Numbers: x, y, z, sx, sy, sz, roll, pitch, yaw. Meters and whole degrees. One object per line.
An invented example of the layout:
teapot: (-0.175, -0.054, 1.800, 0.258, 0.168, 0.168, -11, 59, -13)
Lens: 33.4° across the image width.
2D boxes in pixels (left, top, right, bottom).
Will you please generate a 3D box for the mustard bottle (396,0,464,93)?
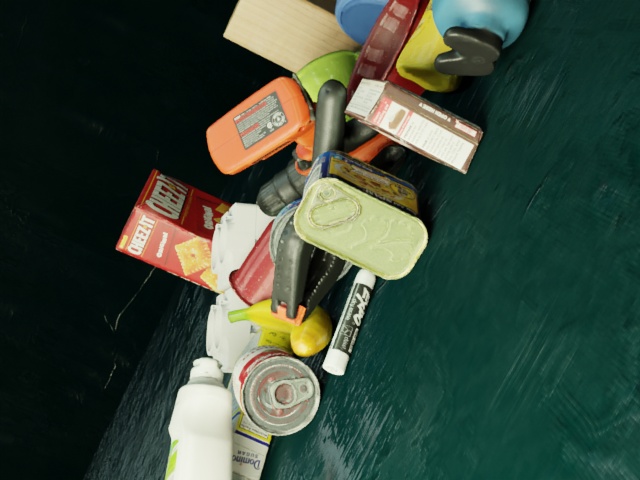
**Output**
mustard bottle: (0.135, -0.230, 0.958, 0.191, 0.058, 0.096, -64, 8, -1)

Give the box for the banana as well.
banana: (-0.026, 0.082, 1.019, 0.069, 0.037, 0.198, -26, 12, -19)

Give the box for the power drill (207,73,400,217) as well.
power drill: (-0.025, -0.086, 1.034, 0.185, 0.057, 0.187, -33, -20, 23)

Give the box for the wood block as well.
wood block: (-0.008, -0.263, 1.361, 0.090, 0.206, 0.091, -60, 10, 24)

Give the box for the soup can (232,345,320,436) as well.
soup can: (-0.042, 0.132, 0.957, 0.068, 0.068, 0.102, -65, 9, -4)

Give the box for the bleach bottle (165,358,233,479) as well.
bleach bottle: (-0.108, 0.219, 0.936, 0.103, 0.068, 0.251, 127, 152, -53)

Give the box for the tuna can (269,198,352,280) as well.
tuna can: (-0.007, 0.001, 1.049, 0.086, 0.086, 0.034, -62, 8, 13)

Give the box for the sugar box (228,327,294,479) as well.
sugar box: (-0.074, 0.180, 1.077, 0.093, 0.048, 0.176, 126, 162, -48)

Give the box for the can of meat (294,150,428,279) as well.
can of meat: (0.033, -0.024, 0.857, 0.057, 0.102, 0.084, -62, 8, 22)

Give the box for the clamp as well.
clamp: (0.014, -0.023, 0.963, 0.164, 0.036, 0.210, 21, -92, -59)

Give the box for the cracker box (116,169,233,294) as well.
cracker box: (-0.140, -0.002, 1.378, 0.072, 0.213, 0.164, -62, 10, 18)

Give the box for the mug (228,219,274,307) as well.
mug: (-0.031, 0.030, 1.142, 0.082, 0.093, 0.117, -56, -25, 19)

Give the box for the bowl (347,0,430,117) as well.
bowl: (0.086, -0.191, 1.110, 0.162, 0.055, 0.162, -58, 16, 28)

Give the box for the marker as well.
marker: (0.031, 0.057, 0.908, 0.121, 0.020, 0.020, -69, 11, -24)

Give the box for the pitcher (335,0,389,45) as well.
pitcher: (0.101, -0.341, 1.262, 0.145, 0.149, 0.242, -16, 50, 53)

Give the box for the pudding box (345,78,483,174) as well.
pudding box: (0.073, -0.093, 0.851, 0.039, 0.090, 0.113, -64, 10, 4)
